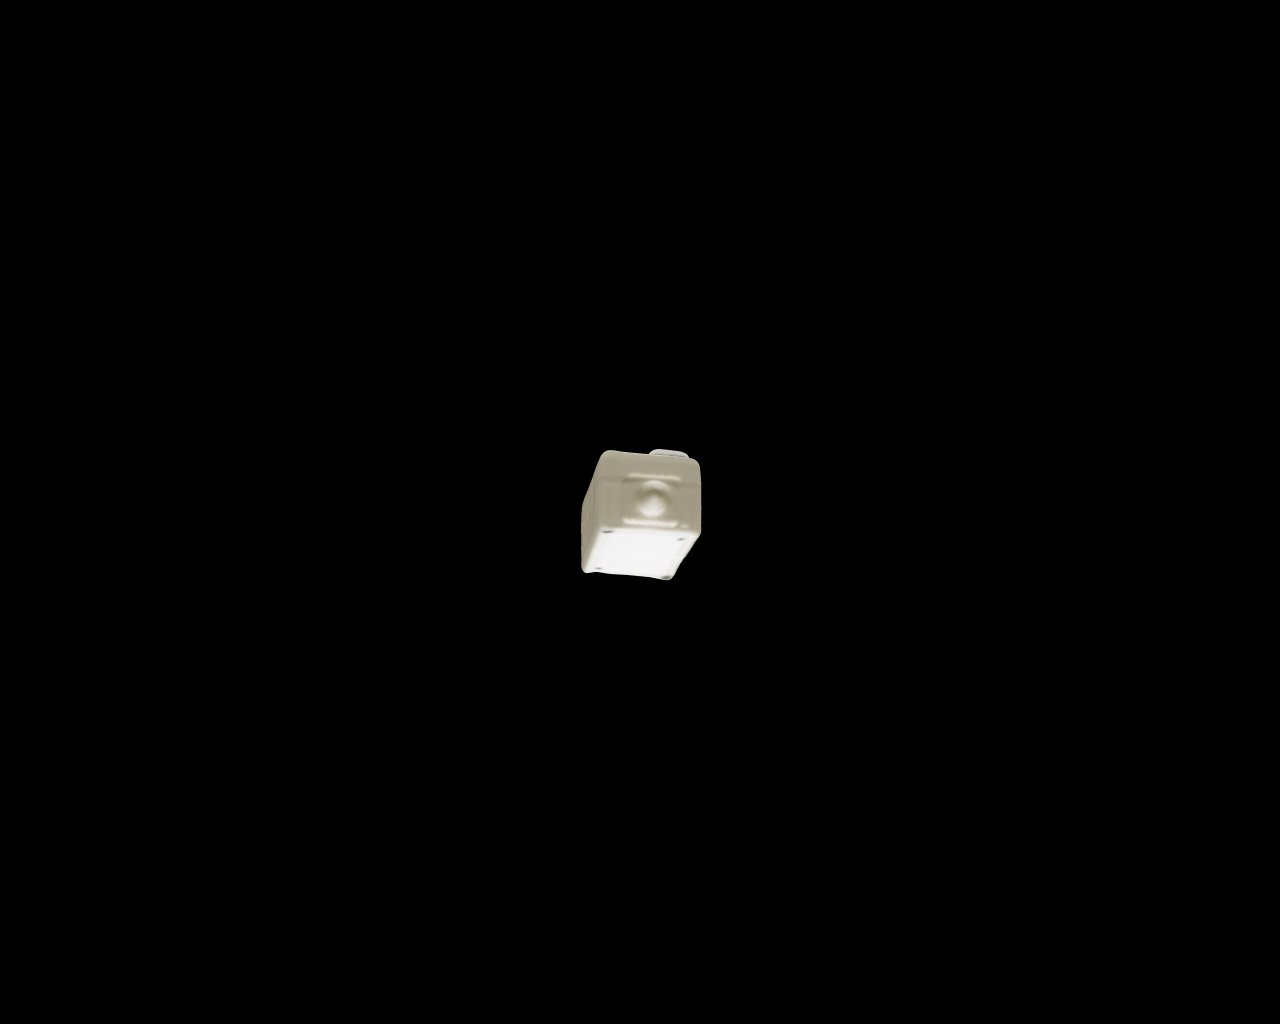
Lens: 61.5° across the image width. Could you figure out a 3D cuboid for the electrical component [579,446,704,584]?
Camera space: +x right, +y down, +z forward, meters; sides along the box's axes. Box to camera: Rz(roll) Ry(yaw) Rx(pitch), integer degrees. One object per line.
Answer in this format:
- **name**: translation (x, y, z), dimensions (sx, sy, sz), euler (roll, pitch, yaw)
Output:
- **electrical component**: translation (0.001, -0.003, 0.650), dimensions (0.062, 0.061, 0.096), euler (5, -24, -10)
